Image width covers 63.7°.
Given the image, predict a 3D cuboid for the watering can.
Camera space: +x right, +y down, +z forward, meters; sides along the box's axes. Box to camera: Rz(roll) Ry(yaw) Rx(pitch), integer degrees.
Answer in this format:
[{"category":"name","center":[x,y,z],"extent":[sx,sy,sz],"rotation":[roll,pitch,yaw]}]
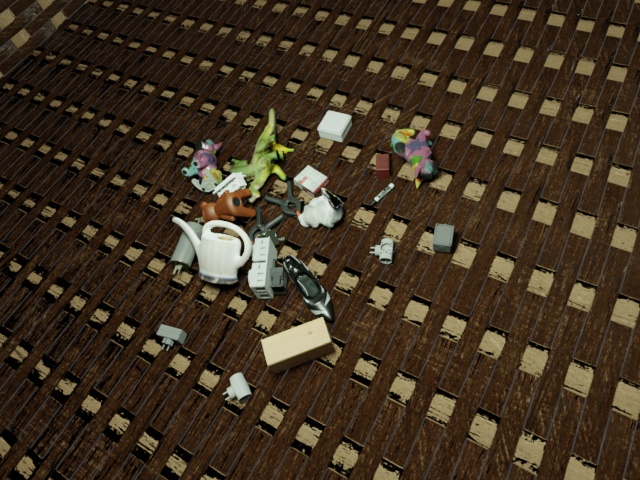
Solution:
[{"category":"watering can","center":[-0.388,0.036,1.820],"extent":[0.348,0.104,0.223],"rotation":[11,99,26]}]

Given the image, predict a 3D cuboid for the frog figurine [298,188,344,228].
[{"category":"frog figurine","center":[0.006,-0.095,1.886],"extent":[0.157,0.123,0.139],"rotation":[-49,64,23]}]

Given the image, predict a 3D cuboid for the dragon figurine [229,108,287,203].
[{"category":"dragon figurine","center":[-0.262,-0.328,2.067],"extent":[0.242,0.120,0.419],"rotation":[-16,61,13]}]
